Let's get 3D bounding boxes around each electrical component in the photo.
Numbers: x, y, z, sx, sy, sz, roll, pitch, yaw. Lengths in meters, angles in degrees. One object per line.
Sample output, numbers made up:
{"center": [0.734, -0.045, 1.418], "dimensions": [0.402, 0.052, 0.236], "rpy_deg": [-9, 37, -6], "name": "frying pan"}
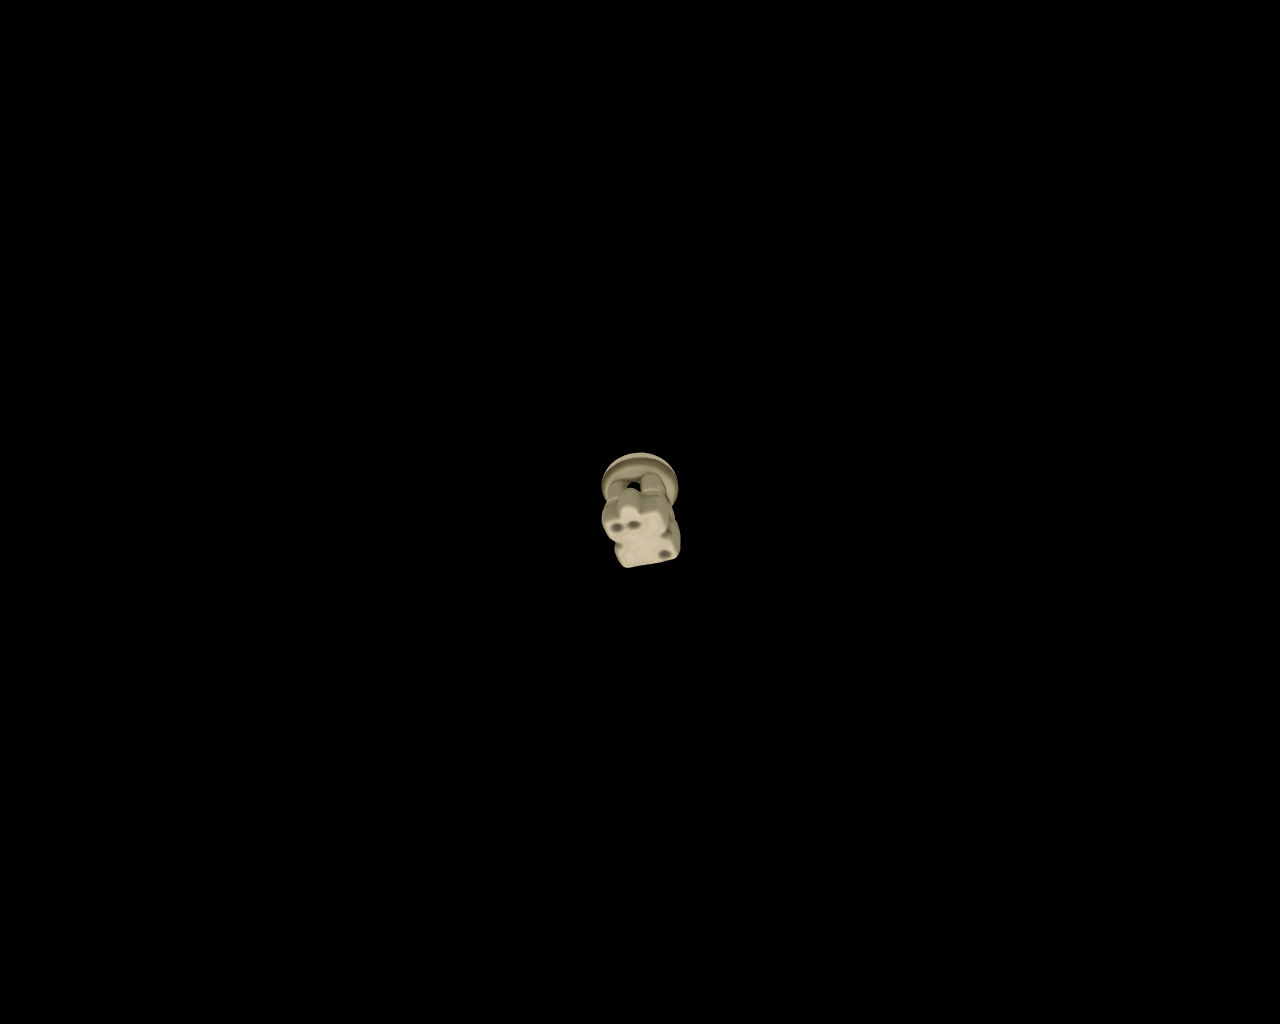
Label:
{"center": [0.001, -0.003, 0.650], "dimensions": [0.048, 0.055, 0.066], "rpy_deg": [-11, -47, 11], "name": "electrical component"}
